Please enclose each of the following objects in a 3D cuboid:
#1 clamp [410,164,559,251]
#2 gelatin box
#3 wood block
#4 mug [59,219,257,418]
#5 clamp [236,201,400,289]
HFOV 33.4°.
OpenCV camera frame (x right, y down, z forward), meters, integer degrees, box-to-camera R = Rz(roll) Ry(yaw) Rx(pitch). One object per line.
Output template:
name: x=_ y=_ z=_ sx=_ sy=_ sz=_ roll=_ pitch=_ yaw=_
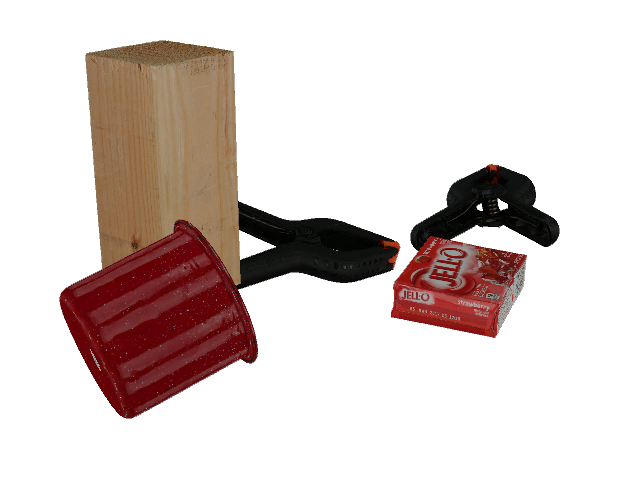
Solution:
clamp: x=0.157 y=-0.029 z=0.931 sx=0.120 sy=0.039 sz=0.171 roll=6 pitch=26 yaw=20
gelatin box: x=0.097 y=0.030 z=0.739 sx=0.073 sy=0.030 sz=0.089 roll=12 pitch=25 yaw=20
wood block: x=-0.131 y=-0.057 z=0.905 sx=0.091 sy=0.206 sz=0.090 roll=16 pitch=26 yaw=37
mug: x=-0.098 y=0.048 z=0.614 sx=0.081 sy=0.093 sz=0.117 roll=-28 pitch=5 yaw=-19
clamp: x=-0.021 y=0.011 z=1.055 sx=0.209 sy=0.036 sz=0.164 roll=9 pitch=30 yaw=-11
